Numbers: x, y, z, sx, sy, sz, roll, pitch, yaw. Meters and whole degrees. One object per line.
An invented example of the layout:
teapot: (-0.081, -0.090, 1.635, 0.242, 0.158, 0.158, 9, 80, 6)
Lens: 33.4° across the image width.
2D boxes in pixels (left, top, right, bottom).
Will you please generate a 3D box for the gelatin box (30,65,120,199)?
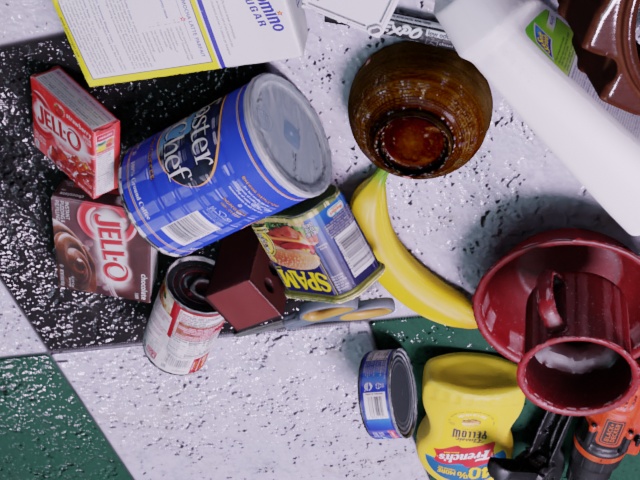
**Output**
gelatin box: (-0.201, -0.088, 0.873, 0.089, 0.030, 0.073, 40, 141, 25)

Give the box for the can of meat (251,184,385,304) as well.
can of meat: (-0.006, 0.001, 0.892, 0.102, 0.057, 0.084, 3, 126, 54)

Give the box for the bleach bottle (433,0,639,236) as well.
bleach bottle: (0.166, -0.118, 0.757, 0.250, 0.102, 0.068, 42, 128, -15)

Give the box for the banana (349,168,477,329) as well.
banana: (0.074, 0.017, 0.928, 0.070, 0.037, 0.197, -14, 127, 29)

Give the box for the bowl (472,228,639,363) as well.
bowl: (0.212, 0.042, 0.907, 0.162, 0.055, 0.162, 7, 133, 7)

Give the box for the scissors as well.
scissors: (-0.003, 0.073, 0.988, 0.096, 0.016, 0.202, 1, 167, -23)

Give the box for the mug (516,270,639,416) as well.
mug: (0.198, 0.071, 0.842, 0.093, 0.081, 0.117, -21, 125, 28)

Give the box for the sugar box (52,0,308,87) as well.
sugar box: (-0.104, -0.173, 0.793, 0.176, 0.048, 0.093, -6, 130, 13)

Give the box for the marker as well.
marker: (0.058, -0.158, 0.786, 0.121, 0.020, 0.020, 13, 133, 1)

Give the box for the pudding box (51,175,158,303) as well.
pudding box: (-0.194, 0.000, 0.974, 0.090, 0.039, 0.113, 10, 133, 4)

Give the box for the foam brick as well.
foam brick: (-0.061, 0.033, 0.948, 0.051, 0.078, 0.053, -23, 125, 28)

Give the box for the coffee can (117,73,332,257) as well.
coffee can: (-0.076, -0.058, 0.851, 0.141, 0.102, 0.102, -24, 123, 30)

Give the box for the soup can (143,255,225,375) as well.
soup can: (-0.124, 0.073, 1.004, 0.068, 0.068, 0.102, 21, 133, -6)

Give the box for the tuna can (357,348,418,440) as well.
tuna can: (0.065, 0.147, 1.016, 0.034, 0.086, 0.086, -7, 130, 21)

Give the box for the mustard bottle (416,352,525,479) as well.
mustard bottle: (0.145, 0.194, 1.059, 0.096, 0.058, 0.192, 3, 133, 3)

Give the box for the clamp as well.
clamp: (0.218, 0.215, 1.056, 0.039, 0.120, 0.171, 42, 168, 32)

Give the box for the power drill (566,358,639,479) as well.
power drill: (0.338, 0.195, 1.016, 0.187, 0.057, 0.184, 9, 133, 4)
